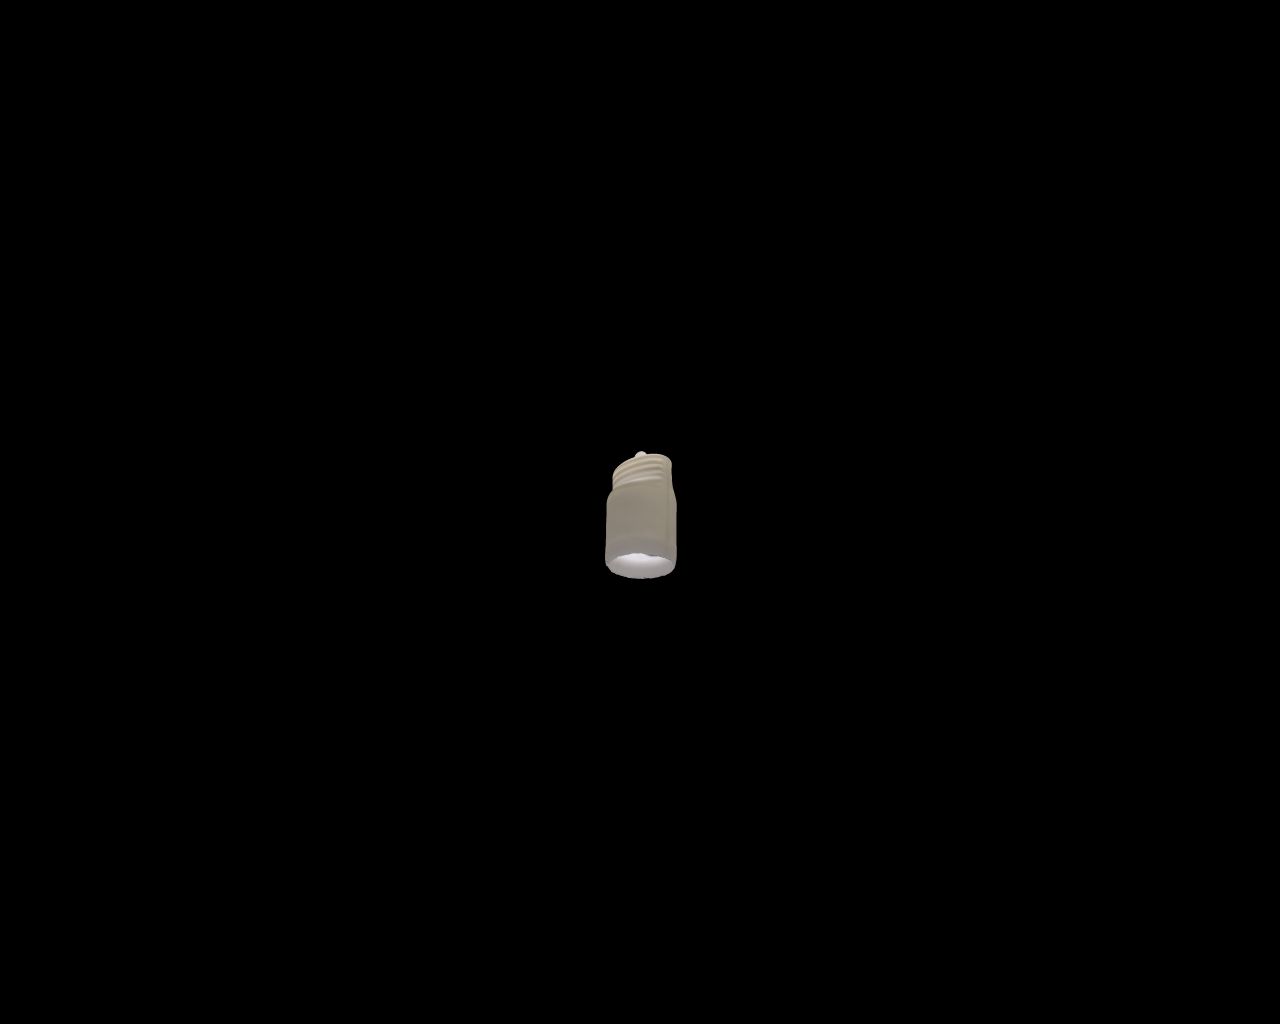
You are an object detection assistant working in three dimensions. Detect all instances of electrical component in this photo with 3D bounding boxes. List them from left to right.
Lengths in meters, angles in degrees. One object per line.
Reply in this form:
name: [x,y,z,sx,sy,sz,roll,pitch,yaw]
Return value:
electrical component: [0.001,-0.003,0.650,0.043,0.081,0.043,0,-26,0]
